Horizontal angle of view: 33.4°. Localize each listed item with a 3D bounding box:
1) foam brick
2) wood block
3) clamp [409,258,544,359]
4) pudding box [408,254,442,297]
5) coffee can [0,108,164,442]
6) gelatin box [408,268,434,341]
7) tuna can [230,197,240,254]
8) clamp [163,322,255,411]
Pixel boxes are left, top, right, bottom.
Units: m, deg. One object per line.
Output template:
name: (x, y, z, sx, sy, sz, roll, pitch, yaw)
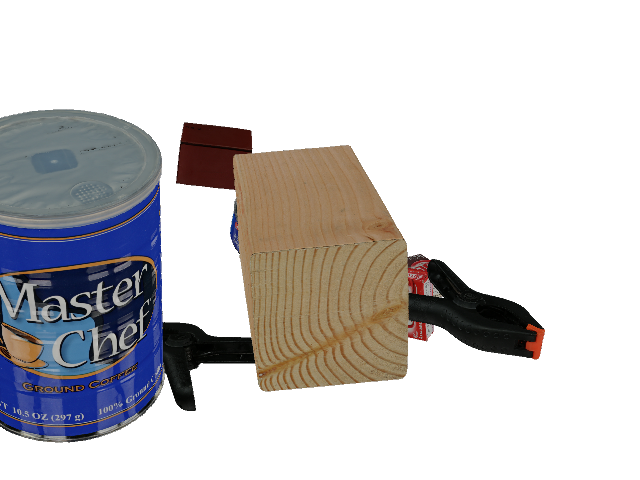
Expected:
foam brick: (-0.116, -0.092, 1.166, 0.078, 0.051, 0.053, 6, 30, -6)
wood block: (-0.006, 0.009, 0.704, 0.090, 0.090, 0.206, -5, 21, -6)
clamp: (0.139, 0.063, 1.017, 0.172, 0.039, 0.120, 21, 35, 26)
pudding box: (0.125, 0.062, 1.584, 0.113, 0.039, 0.090, -16, 24, -21)
coffee can: (-0.132, 0.018, 0.551, 0.103, 0.140, 0.103, 3, 34, -2)
gelatin box: (0.103, 0.077, 1.336, 0.073, 0.089, 0.030, 10, 31, 28)
tuna can: (-0.035, -0.012, 0.927, 0.086, 0.034, 0.086, 8, 42, -7)
clamp: (-0.144, 0.119, 1.089, 0.210, 0.036, 0.164, 9, 18, 34)
